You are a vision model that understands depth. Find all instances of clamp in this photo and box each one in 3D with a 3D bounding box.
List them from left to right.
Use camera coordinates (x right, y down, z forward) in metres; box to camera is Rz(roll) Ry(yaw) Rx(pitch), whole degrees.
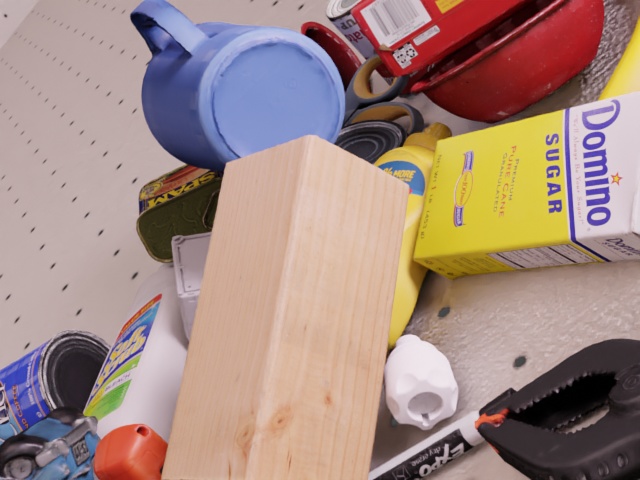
[{"bbox_3d":[0.168,0.072,0.516,0.210,0.036,0.164,-18,29,50],"label":"clamp"}]

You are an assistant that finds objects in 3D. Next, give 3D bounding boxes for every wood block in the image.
[{"bbox_3d":[-0.017,0.053,0.653,0.091,0.090,0.206,-13,61,47],"label":"wood block"}]

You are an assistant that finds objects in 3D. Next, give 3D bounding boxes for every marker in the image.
[{"bbox_3d":[0.070,0.120,0.615,0.121,0.020,0.020,-36,29,22],"label":"marker"}]

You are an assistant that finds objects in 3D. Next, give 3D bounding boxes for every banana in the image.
[{"bbox_3d":[0.222,-0.134,0.723,0.070,0.037,0.197,-46,16,53],"label":"banana"}]

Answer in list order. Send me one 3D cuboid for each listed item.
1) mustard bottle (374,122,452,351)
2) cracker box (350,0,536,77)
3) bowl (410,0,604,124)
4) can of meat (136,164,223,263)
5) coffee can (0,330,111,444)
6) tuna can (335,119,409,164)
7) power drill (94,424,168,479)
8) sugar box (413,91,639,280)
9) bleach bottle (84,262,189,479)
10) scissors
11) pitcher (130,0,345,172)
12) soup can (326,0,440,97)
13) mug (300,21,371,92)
[{"bbox_3d":[0.051,-0.009,0.773,0.096,0.058,0.191,-6,47,51],"label":"mustard bottle"},{"bbox_3d":[0.137,-0.217,0.843,0.164,0.072,0.213,-29,9,31],"label":"cracker box"},{"bbox_3d":[0.146,-0.132,0.772,0.162,0.055,0.162,-34,8,5],"label":"bowl"},{"bbox_3d":[-0.122,-0.033,1.006,0.102,0.057,0.084,-25,25,1],"label":"can of meat"},{"bbox_3d":[-0.248,0.153,0.942,0.141,0.102,0.102,-30,31,30],"label":"coffee can"},{"bbox_3d":[0.034,-0.061,0.860,0.086,0.034,0.086,-14,34,9],"label":"tuna can"},{"bbox_3d":[-0.137,0.204,0.645,0.057,0.184,0.187,-26,24,35],"label":"power drill"},{"bbox_3d":[0.139,-0.030,0.667,0.177,0.048,0.093,-12,60,53],"label":"sugar box"},{"bbox_3d":[-0.149,0.106,0.908,0.103,0.068,0.250,-39,25,24],"label":"bleach bottle"},{"bbox_3d":[0.010,-0.117,0.953,0.202,0.016,0.096,5,88,42],"label":"scissors"},{"bbox_3d":[-0.071,-0.119,0.852,0.243,0.149,0.145,-152,64,-72],"label":"pitcher"},{"bbox_3d":[0.062,-0.186,0.947,0.069,0.102,0.068,-35,29,22],"label":"soup can"},{"bbox_3d":[-0.008,-0.137,1.014,0.082,0.093,0.117,-37,60,29],"label":"mug"}]
